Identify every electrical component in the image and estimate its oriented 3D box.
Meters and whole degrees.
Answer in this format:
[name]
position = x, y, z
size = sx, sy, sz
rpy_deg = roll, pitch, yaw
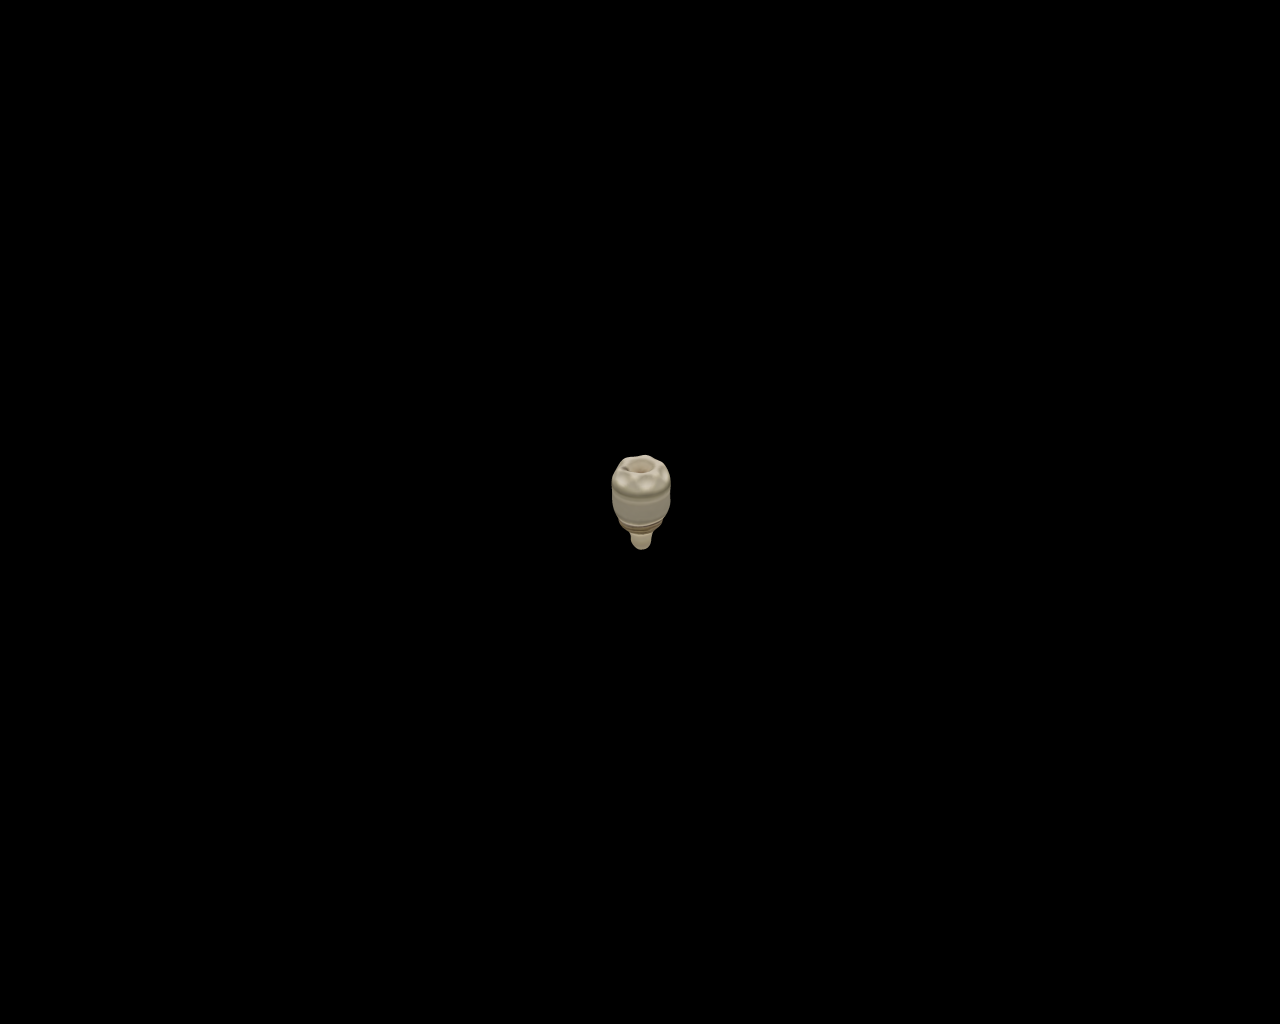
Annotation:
[electrical component]
position = 0.001, -0.003, 0.650
size = 0.035, 0.061, 0.035
rpy_deg = 0, 34, 0
